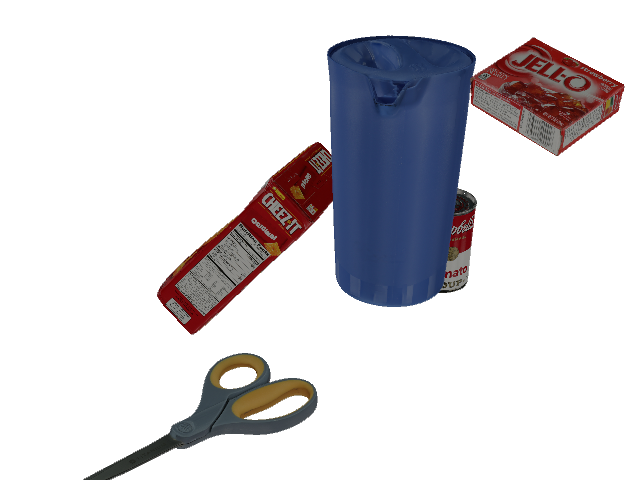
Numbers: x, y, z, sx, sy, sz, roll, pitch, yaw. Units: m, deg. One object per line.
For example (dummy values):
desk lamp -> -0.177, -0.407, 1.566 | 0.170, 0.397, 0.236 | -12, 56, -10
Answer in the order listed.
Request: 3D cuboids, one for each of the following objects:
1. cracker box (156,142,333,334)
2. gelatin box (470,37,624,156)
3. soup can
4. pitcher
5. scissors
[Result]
cracker box -> -0.076, -0.006, 1.230 | 0.214, 0.072, 0.164 | -43, 3, 27
gelatin box -> 0.169, -0.111, 0.803 | 0.073, 0.030, 0.089 | -34, 54, -26
soup can -> 0.137, -0.001, 1.202 | 0.068, 0.102, 0.068 | 1, 29, -1
pitcher -> 0.073, -0.069, 1.016 | 0.149, 0.243, 0.145 | -15, 31, -30
scissors -> -0.100, 0.129, 0.784 | 0.201, 0.016, 0.096 | -12, 33, -24
